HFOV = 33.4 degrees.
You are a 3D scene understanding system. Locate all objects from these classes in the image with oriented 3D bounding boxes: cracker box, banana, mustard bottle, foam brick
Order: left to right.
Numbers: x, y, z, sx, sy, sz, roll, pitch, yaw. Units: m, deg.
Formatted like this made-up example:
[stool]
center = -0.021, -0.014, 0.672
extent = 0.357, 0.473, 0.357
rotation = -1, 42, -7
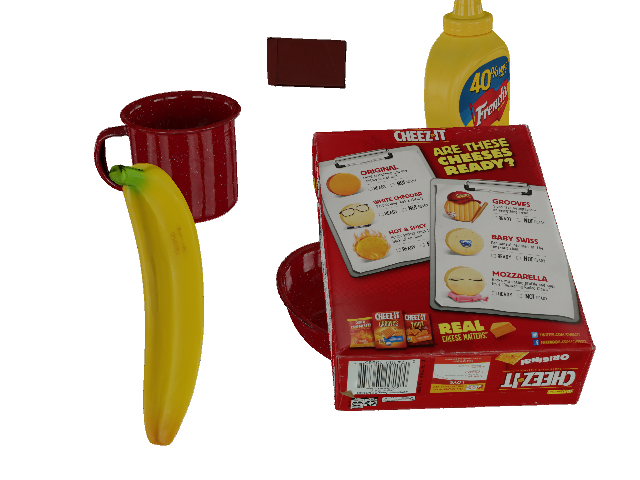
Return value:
[banana]
center = -0.099, 0.031, 0.654
extent = 0.037, 0.198, 0.069
rotation = 12, 32, 28
[foam brick]
center = -0.015, -0.190, 1.144
extent = 0.078, 0.051, 0.053
rotation = 0, 11, -13
[cracker box]
center = 0.082, 0.015, 0.746
extent = 0.164, 0.213, 0.072
rotation = -2, -44, -3
[mustard bottle]
center = 0.127, -0.118, 0.913
extent = 0.058, 0.192, 0.096
rotation = 17, 32, 39

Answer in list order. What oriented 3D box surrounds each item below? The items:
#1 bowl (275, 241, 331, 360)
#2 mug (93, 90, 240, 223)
[bowl]
center = 0.036, 0.065, 0.956
extent = 0.162, 0.055, 0.162
rotation = 8, 32, -5
[mug]
center = -0.119, -0.064, 0.841
extent = 0.117, 0.081, 0.093
rotation = -3, 27, -3
